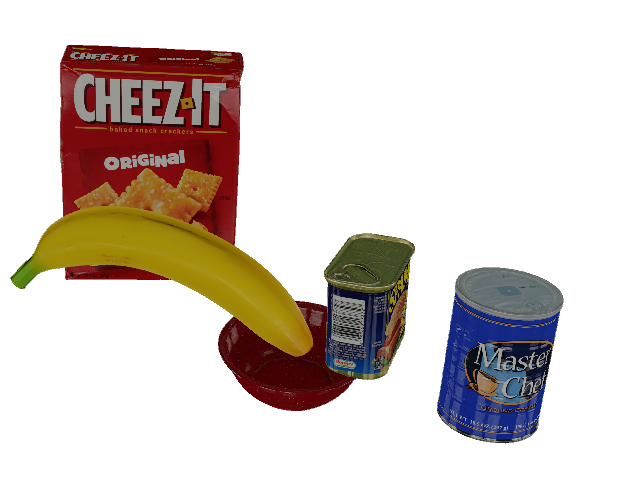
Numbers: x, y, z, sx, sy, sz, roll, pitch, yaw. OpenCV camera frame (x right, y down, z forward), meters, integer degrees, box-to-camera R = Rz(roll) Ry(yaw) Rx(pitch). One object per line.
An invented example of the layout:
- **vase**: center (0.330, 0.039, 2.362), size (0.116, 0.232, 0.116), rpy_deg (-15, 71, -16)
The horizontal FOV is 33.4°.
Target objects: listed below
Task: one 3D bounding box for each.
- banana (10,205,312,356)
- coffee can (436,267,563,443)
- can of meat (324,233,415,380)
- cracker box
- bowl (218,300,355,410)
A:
- **banana**: center (-0.094, 0.019, 0.680), size (0.197, 0.070, 0.037), rpy_deg (15, 29, -2)
- **coffee can**: center (0.173, 0.110, 1.041), size (0.103, 0.140, 0.103), rpy_deg (5, 23, -2)
- **can of meat**: center (0.039, 0.053, 0.865), size (0.057, 0.084, 0.102), rpy_deg (9, 24, 15)
- **cracker box**: center (-0.158, -0.069, 1.004), size (0.164, 0.214, 0.072), rpy_deg (1, 24, -7)
- **bowl**: center (-0.028, 0.130, 1.131), size (0.162, 0.055, 0.162), rpy_deg (3, 31, -2)
